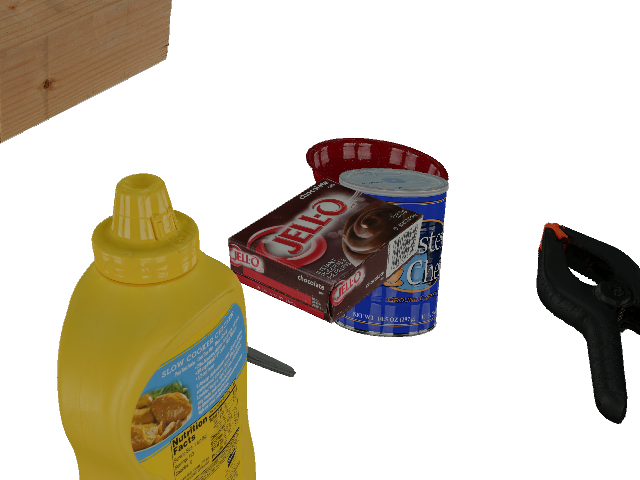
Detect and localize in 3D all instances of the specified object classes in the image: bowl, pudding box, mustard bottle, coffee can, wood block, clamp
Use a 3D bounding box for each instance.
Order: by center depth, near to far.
[{"bbox_3d":[-0.067,0.062,0.445,0.058,0.192,0.096,17,34,27],"label":"mustard bottle"},{"bbox_3d":[0.215,0.049,0.743,0.120,0.039,0.171,-3,45,-19],"label":"clamp"},{"bbox_3d":[0.004,0.004,0.745,0.090,0.039,0.113,23,36,30],"label":"pudding box"},{"bbox_3d":[-0.231,-0.177,0.928,0.090,0.091,0.205,30,42,21],"label":"wood block"},{"bbox_3d":[0.065,0.009,1.016,0.103,0.140,0.103,3,14,-1],"label":"coffee can"},{"bbox_3d":[0.060,-0.062,1.205,0.162,0.055,0.162,7,26,-4],"label":"bowl"}]

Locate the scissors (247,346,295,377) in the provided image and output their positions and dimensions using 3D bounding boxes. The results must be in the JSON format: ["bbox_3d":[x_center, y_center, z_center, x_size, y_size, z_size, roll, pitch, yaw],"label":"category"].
[{"bbox_3d":[-0.097,0.067,0.885,0.202,0.016,0.096,13,23,17],"label":"scissors"}]
